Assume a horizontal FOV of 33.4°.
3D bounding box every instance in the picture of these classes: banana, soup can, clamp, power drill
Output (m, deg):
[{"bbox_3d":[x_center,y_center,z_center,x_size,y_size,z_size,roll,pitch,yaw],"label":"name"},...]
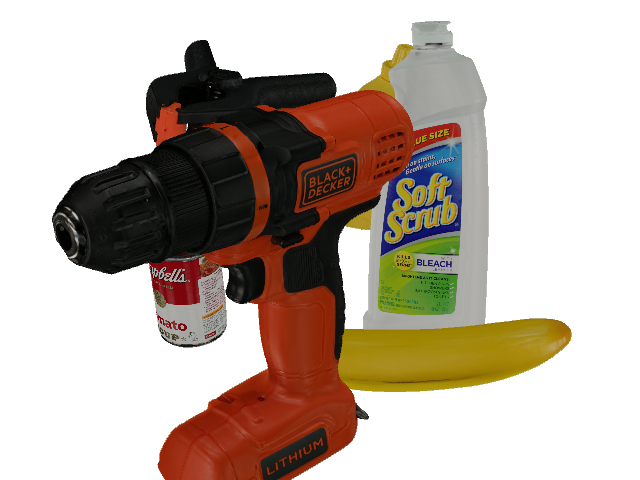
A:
[{"bbox_3d":[0.063,0.068,0.669,0.198,0.037,0.069,0,25,2],"label":"banana"},{"bbox_3d":[-0.126,0.041,1.010,0.068,0.102,0.068,-2,32,1],"label":"soup can"},{"bbox_3d":[-0.076,-0.105,0.746,0.120,0.039,0.171,16,24,25],"label":"clamp"},{"bbox_3d":[-0.035,0.032,0.489,0.184,0.188,0.057,-21,39,-38],"label":"power drill"}]

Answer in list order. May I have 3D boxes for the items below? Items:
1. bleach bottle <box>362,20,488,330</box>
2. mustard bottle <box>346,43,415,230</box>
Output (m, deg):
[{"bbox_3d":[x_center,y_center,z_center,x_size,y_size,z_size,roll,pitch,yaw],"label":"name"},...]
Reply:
[{"bbox_3d":[0.082,-0.046,0.850,0.103,0.251,0.068,3,15,21],"label":"bleach bottle"},{"bbox_3d":[0.069,-0.105,1.083,0.096,0.192,0.058,3,27,-14],"label":"mustard bottle"}]
